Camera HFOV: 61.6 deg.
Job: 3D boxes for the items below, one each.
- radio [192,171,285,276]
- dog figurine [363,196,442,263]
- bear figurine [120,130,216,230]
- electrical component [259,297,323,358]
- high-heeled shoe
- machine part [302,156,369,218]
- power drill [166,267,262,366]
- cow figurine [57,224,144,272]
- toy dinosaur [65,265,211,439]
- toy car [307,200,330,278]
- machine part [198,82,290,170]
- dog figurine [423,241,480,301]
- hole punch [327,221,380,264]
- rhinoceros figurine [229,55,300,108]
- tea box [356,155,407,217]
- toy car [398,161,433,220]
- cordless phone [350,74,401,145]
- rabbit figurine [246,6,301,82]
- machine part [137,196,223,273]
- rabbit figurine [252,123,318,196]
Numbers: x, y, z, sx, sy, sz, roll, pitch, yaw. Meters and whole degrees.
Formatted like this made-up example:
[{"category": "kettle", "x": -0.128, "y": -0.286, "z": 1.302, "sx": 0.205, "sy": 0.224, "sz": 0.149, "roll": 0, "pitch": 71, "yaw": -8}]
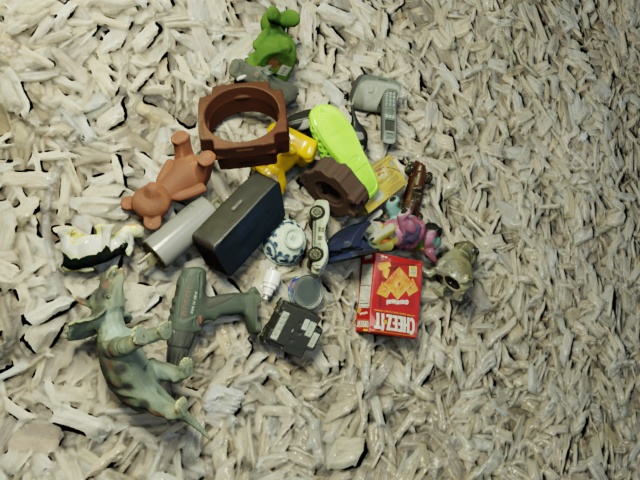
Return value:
[{"category": "radio", "x": -0.178, "y": -0.035, "z": 1.233, "sx": 0.073, "sy": 0.131, "sz": 0.229, "roll": 28, "pitch": 62, "yaw": 25}, {"category": "dog figurine", "x": 0.237, "y": -0.001, "z": 1.481, "sx": 0.191, "sy": 0.109, "sz": 0.219, "roll": -43, "pitch": 124, "yaw": 2}, {"category": "bear figurine", "x": -0.333, "y": -0.126, "z": 1.168, "sx": 0.120, "sy": 0.131, "sz": 0.196, "roll": 40, "pitch": 57, "yaw": 15}, {"category": "electrical component", "x": -0.062, "y": 0.214, "z": 1.288, "sx": 0.134, "sy": 0.058, "sz": 0.115, "roll": 29, "pitch": 91, "yaw": -23}, {"category": "high-heeled shoe", "x": 0.012, "y": -0.274, "z": 1.431, "sx": 0.249, "sy": 0.086, "sz": 0.145, "roll": -15, "pitch": 116, "yaw": -17}, {"category": "machine part", "x": 0.035, "y": -0.130, "z": 1.352, "sx": 0.179, "sy": 0.179, "sz": 0.056, "roll": 46, "pitch": 66, "yaw": -16}, {"category": "power drill", "x": -0.238, "y": 0.178, "z": 1.205, "sx": 0.207, "sy": 0.086, "sz": 0.232, "roll": 3, "pitch": 80, "yaw": -22}, {"category": "cow figurine", "x": -0.447, "y": 0.014, "z": 1.110, "sx": 0.167, "sy": 0.068, "sz": 0.098, "roll": -6, "pitch": 91, "yaw": -27}, {"category": "toy dinosaur", "x": -0.373, "y": 0.259, "z": 1.082, "sx": 0.131, "sy": 0.192, "sz": 0.404, "roll": -50, "pitch": 127, "yaw": -61}, {"category": "toy car", "x": -0.003, "y": -0.004, "z": 1.341, "sx": 0.056, "sy": 0.073, "sz": 0.202, "roll": 3, "pitch": 65, "yaw": -3}, {"category": "machine part", "x": -0.174, "y": -0.263, "z": 1.238, "sx": 0.201, "sy": 0.087, "sz": 0.201, "roll": -7, "pitch": 60, "yaw": -3}, {"category": "dog figurine", "x": 0.412, "y": 0.067, "z": 1.540, "sx": 0.190, "sy": 0.172, "sz": 0.121, "roll": -41, "pitch": 114, "yaw": -21}, {"category": "hole punch", "x": 0.075, "y": 0.009, "z": 1.378, "sx": 0.116, "sy": 0.142, "sz": 0.092, "roll": -15, "pitch": 92, "yaw": -45}, {"category": "rhinoceros figurine", "x": -0.141, "y": -0.380, "z": 1.321, "sx": 0.190, "sy": 0.112, "sz": 0.073, "roll": 19, "pitch": 73, "yaw": -35}, {"category": "tea box", "x": 0.146, "y": -0.148, "z": 1.474, "sx": 0.169, "sy": 0.068, "sz": 0.098, "roll": -36, "pitch": 101, "yaw": -30}, {"category": "toy car", "x": 0.275, "y": -0.138, "z": 1.558, "sx": 0.089, "sy": 0.053, "sz": 0.202, "roll": 25, "pitch": 72, "yaw": -21}, {"category": "cordless phone", "x": 0.155, "y": -0.361, "z": 1.507, "sx": 0.146, "sy": 0.089, "sz": 0.184, "roll": 0, "pitch": 86, "yaw": -30}, {"category": "rabbit figurine", "x": -0.119, "y": -0.514, "z": 1.347, "sx": 0.121, "sy": 0.159, "sz": 0.170, "roll": 2, "pitch": 66, "yaw": -21}, {"category": "machine part", "x": -0.305, "y": -0.018, "z": 1.190, "sx": 0.243, "sy": 0.079, "sz": 0.079, "roll": -44, "pitch": 105, "yaw": -26}, {"category": "rabbit figurine", "x": -0.103, "y": -0.189, "z": 1.317, "sx": 0.162, "sy": 0.122, "sz": 0.173, "roll": 23, "pitch": 90, "yaw": -22}]
